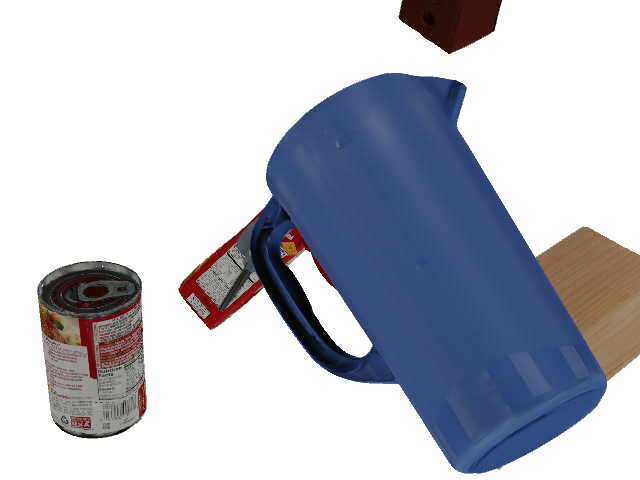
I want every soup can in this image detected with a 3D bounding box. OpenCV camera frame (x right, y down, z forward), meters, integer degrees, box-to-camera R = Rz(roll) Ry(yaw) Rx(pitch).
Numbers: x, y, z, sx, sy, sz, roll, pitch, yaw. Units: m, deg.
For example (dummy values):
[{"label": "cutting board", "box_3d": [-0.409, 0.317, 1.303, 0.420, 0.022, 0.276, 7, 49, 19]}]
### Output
[{"label": "soup can", "box_3d": [-0.153, 0.075, 0.725, 0.068, 0.102, 0.068, 2, 29, -1]}]

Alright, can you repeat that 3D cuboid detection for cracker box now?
[{"label": "cracker box", "box_3d": [-0.052, -0.006, 1.256, 0.214, 0.072, 0.164, -42, 0, 29]}]

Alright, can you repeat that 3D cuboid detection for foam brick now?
[{"label": "foam brick", "box_3d": [0.095, -0.180, 0.740, 0.051, 0.078, 0.053, -33, 60, -31]}]

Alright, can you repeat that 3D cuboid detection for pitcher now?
[{"label": "pitcher", "box_3d": [0.066, 0.027, 0.690, 0.144, 0.243, 0.149, -17, -27, -27]}]

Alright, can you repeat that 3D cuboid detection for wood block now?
[{"label": "wood block", "box_3d": [0.181, 0.080, 0.864, 0.205, 0.090, 0.091, -28, 47, -35]}]

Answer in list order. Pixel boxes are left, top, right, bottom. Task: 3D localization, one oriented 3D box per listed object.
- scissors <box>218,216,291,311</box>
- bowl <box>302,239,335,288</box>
[{"label": "scissors", "box_3d": [-0.064, 0.019, 0.923, 0.202, 0.016, 0.096, -49, -12, 35]}, {"label": "bowl", "box_3d": [0.063, 0.023, 1.086, 0.162, 0.055, 0.162, -3, 13, 1]}]
